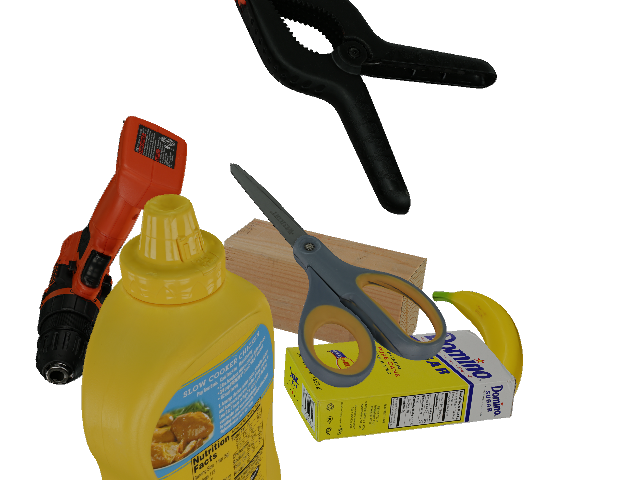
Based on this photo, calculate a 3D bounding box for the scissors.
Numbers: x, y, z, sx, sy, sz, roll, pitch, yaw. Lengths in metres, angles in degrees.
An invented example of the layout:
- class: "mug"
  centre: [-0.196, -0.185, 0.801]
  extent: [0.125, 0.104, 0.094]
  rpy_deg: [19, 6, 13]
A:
- class: "scissors"
  centre: [-0.014, 0.022, 0.665]
  extent: [0.202, 0.016, 0.096]
  rpy_deg: [33, 55, 26]

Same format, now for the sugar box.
- class: "sugar box"
  centre: [0.066, 0.120, 0.905]
  extent: [0.176, 0.048, 0.093]
  rpy_deg: [-7, 26, -17]

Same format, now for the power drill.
- class: "power drill"
  centre: [-0.176, 0.005, 0.873]
  extent: [0.057, 0.188, 0.184]
  rpy_deg: [25, 28, -20]

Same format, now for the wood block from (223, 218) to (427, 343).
- class: "wood block"
  centre: [0.001, 0.051, 1.177]
  extent: [0.206, 0.091, 0.090]
  rpy_deg: [14, 23, 17]

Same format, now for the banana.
- class: "banana"
  centre: [0.180, 0.111, 1.143]
  extent: [0.069, 0.037, 0.198]
  rpy_deg: [-24, 35, 3]

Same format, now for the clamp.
- class: "clamp"
  centre: [0.020, -0.124, 0.806]
  extent: [0.210, 0.164, 0.036]
  rpy_deg: [31, -31, -5]

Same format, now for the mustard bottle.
- class: "mustard bottle"
  centre: [-0.057, 0.069, 0.449]
  extent: [0.058, 0.192, 0.096]
  rpy_deg: [20, 36, 30]
